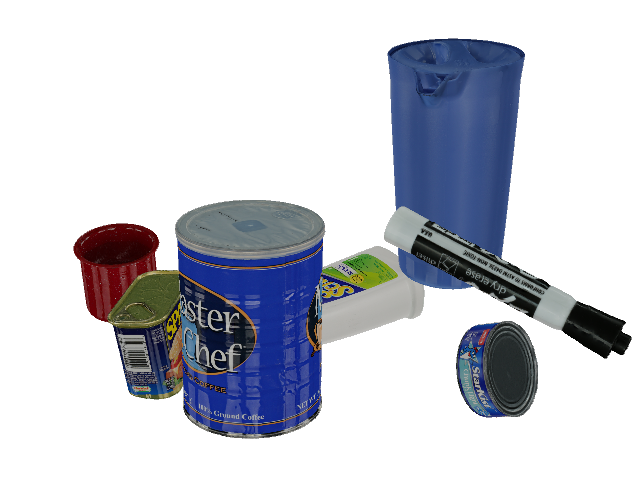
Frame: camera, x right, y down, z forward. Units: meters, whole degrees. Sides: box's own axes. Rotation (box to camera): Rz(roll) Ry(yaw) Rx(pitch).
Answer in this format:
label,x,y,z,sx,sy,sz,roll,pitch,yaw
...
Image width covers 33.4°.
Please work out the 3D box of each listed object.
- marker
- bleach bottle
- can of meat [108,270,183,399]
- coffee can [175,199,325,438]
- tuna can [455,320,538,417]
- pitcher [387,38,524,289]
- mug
label,x,y,z,sx,sy,sz,roll,pitch,yaw
marker,0.085,0.019,0.489,0.121,0.020,0.020,29,9,18
bleach bottle,-0.011,0.083,1.205,0.250,0.068,0.103,-20,36,-28
can of meat,-0.152,0.088,1.003,0.057,0.084,0.102,-1,26,13
coffee can,-0.049,0.053,0.755,0.103,0.140,0.103,1,21,0
tuna can,0.159,0.116,0.960,0.034,0.086,0.085,-11,-7,42
pitcher,0.139,-0.083,1.096,0.149,0.243,0.145,-9,25,-18
mug,-0.233,0.034,1.199,0.117,0.081,0.093,24,39,34
